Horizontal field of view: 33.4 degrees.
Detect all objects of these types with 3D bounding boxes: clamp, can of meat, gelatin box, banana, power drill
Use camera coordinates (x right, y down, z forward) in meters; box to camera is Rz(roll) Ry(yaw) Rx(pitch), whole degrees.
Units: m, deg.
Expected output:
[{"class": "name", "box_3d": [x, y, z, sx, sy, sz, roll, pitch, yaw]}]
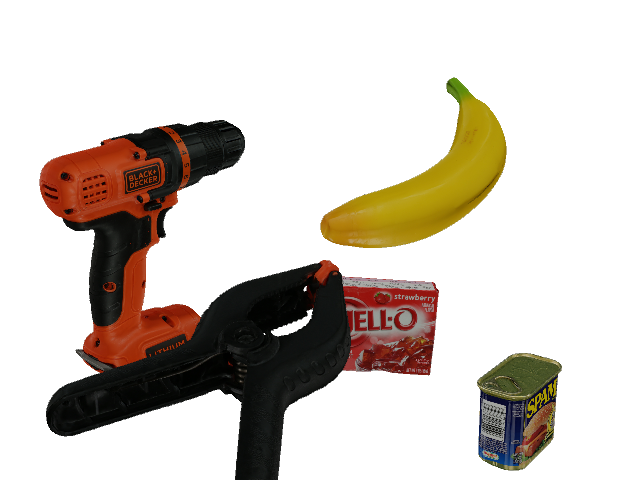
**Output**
[{"class": "clamp", "box_3d": [-0.031, 0.067, 0.517, 0.120, 0.039, 0.171, 32, 47, 28]}, {"class": "can of meat", "box_3d": [0.199, 0.172, 1.075, 0.058, 0.084, 0.101, 12, 22, 34]}, {"class": "gelatin box", "box_3d": [0.048, 0.069, 0.868, 0.089, 0.073, 0.030, 4, 15, -2]}, {"class": "banana", "box_3d": [0.074, -0.041, 0.685, 0.070, 0.037, 0.197, 23, 42, 18]}, {"class": "power drill", "box_3d": [-0.131, 0.003, 0.847, 0.184, 0.188, 0.057, -20, 27, -41]}]
